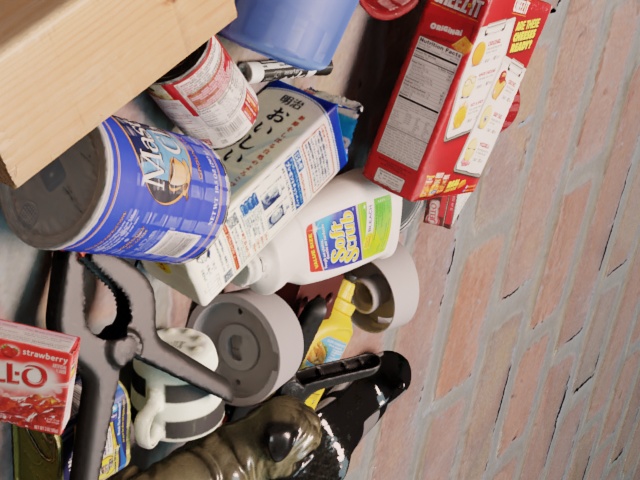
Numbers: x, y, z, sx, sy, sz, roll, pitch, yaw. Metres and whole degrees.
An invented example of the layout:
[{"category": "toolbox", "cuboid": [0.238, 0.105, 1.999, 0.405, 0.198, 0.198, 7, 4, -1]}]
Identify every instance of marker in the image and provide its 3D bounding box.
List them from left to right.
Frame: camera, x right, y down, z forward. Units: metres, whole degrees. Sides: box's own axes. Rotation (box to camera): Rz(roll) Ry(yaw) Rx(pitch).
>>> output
[{"category": "marker", "cuboid": [-0.028, -0.153, 0.955, 0.120, 0.020, 0.020, -17, 127, -51]}]

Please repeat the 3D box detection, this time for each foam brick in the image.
[{"category": "foam brick", "cuboid": [-0.022, 0.052, 1.090, 0.078, 0.051, 0.053, -6, 118, -55]}]

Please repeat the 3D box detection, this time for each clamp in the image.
[{"category": "clamp", "cuboid": [-0.154, 0.085, 0.857, 0.164, 0.036, 0.210, -26, 110, -37]}, {"category": "clamp", "cuboid": [-0.022, 0.142, 1.076, 0.171, 0.039, 0.120, -43, 120, 13]}]

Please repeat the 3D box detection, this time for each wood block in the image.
[{"category": "wood block", "cuboid": [-0.161, -0.139, 0.696, 0.205, 0.090, 0.091, -44, 144, -28]}]

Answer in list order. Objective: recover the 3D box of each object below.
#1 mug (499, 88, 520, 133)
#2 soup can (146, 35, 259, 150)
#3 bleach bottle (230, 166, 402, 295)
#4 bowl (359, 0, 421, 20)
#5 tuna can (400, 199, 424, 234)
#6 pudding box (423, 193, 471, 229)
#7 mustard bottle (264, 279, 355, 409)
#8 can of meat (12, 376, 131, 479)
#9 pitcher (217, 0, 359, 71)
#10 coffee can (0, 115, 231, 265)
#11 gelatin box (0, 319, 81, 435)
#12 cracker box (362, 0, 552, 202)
[{"category": "mug", "cuboid": [0.170, -0.167, 1.189, 0.081, 0.093, 0.117, -11, 86, -59]}, {"category": "soup can", "cuboid": [-0.096, -0.122, 0.828, 0.068, 0.069, 0.102, -56, 149, -11]}, {"category": "bleach bottle", "cuboid": [-0.007, 0.001, 1.031, 0.250, 0.068, 0.102, -27, 129, -54]}, {"category": "bowl", "cuboid": [0.058, -0.281, 0.949, 0.161, 0.055, 0.162, -36, 140, -38]}, {"category": "tuna can", "cuboid": [0.082, -0.050, 1.187, 0.086, 0.034, 0.086, -36, 140, -37]}, {"category": "pudding box", "cuboid": [0.156, -0.076, 1.243, 0.113, 0.039, 0.090, -49, 152, -57]}, {"category": "mustard bottle", "cuboid": [-0.014, 0.129, 1.155, 0.191, 0.058, 0.096, -62, 151, -1]}, {"category": "can of meat", "cuboid": [-0.207, 0.168, 0.897, 0.083, 0.058, 0.102, -29, 135, -46]}, {"category": "pitcher", "cuboid": [0.011, -0.255, 0.818, 0.144, 0.149, 0.243, 2, 115, -57]}, {"category": "coffee can", "cuboid": [-0.147, -0.038, 0.781, 0.140, 0.103, 0.103, 11, 104, -58]}, {"category": "gelatin box", "cuboid": [-0.226, 0.099, 0.785, 0.030, 0.089, 0.073, -83, -174, -66]}, {"category": "cracker box", "cuboid": [0.136, -0.151, 1.065, 0.163, 0.072, 0.214, -11, 125, -59]}]
